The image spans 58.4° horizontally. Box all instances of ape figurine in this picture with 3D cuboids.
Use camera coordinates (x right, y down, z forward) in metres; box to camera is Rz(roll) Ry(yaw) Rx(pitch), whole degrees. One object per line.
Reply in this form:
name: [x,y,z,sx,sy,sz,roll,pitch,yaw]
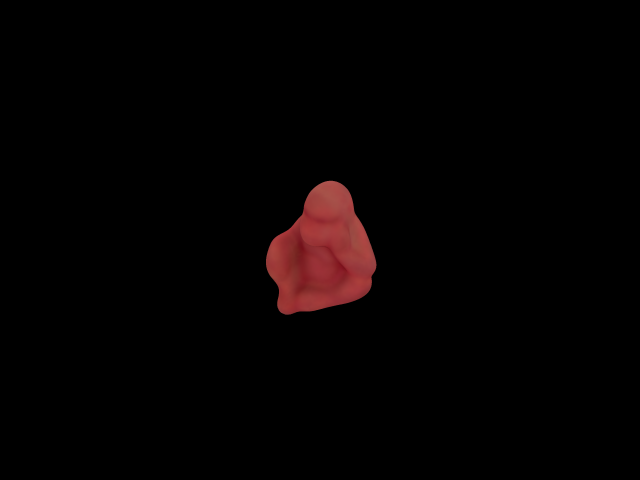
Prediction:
ape figurine: [0.004,0.001,0.400,0.077,0.092,0.076,20,41,25]
